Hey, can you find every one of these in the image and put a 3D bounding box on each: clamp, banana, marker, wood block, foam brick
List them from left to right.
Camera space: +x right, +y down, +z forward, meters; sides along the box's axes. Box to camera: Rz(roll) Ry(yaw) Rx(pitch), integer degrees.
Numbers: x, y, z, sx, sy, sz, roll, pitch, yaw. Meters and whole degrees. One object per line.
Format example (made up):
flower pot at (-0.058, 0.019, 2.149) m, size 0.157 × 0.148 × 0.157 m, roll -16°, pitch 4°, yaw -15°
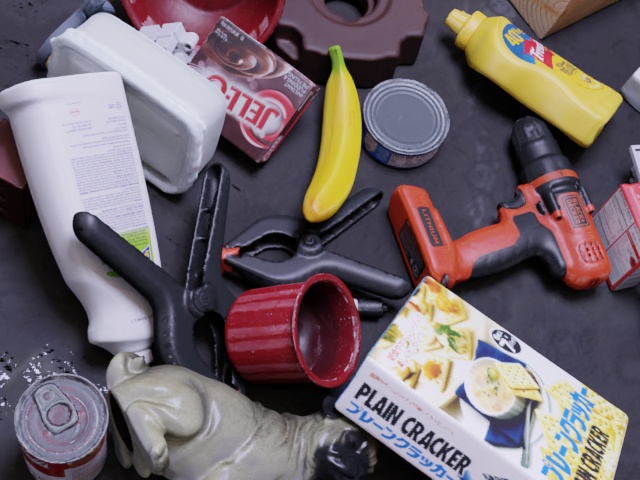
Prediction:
foam brick at (-0.264, -0.056, 0.926) m, size 0.053 × 0.078 × 0.051 m, roll 29°, pitch 62°, yaw 3°
clamp at (-0.115, 0.049, 0.878) m, size 0.164 × 0.036 × 0.210 m, roll -16°, pitch 93°, yaw -46°
clamp at (-0.006, 0.001, 0.970) m, size 0.171 × 0.039 × 0.120 m, roll 2°, pitch 48°, yaw -8°
marker at (0.001, 0.060, 0.953) m, size 0.121 × 0.020 × 0.020 m, roll 1°, pitch 65°, yaw -10°
banana at (0.011, -0.085, 0.989) m, size 0.037 × 0.069 × 0.197 m, roll -14°, pitch 52°, yaw 28°
wood block at (0.304, -0.309, 1.144) m, size 0.205 × 0.090 × 0.091 m, roll -29°, pitch 77°, yaw -21°

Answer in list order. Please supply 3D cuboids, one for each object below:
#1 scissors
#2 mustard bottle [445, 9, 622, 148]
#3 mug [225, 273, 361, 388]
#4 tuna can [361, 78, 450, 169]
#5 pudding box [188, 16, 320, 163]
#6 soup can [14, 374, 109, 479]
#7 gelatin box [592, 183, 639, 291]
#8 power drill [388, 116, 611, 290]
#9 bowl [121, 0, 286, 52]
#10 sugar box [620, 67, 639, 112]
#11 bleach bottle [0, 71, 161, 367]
scissors at (-0.194, -0.220, 0.965) m, size 0.016 × 0.202 × 0.096 m, roll 50°, pitch 41°, yaw -7°
mustard bottle at (0.207, -0.171, 1.070) m, size 0.192 × 0.058 × 0.096 m, roll 36°, pitch 32°, yaw 9°
mug at (-0.018, 0.082, 0.893) m, size 0.117 × 0.082 × 0.093 m, roll 33°, pitch 57°, yaw -45°
tuna can at (0.081, -0.113, 1.042) m, size 0.086 × 0.034 × 0.086 m, roll 4°, pitch 65°, yaw -9°
pudding box at (-0.071, -0.140, 1.001) m, size 0.113 × 0.039 × 0.090 m, roll 38°, pitch 99°, yaw 10°
soup can at (-0.198, 0.151, 0.827) m, size 0.068 × 0.102 × 0.068 m, roll 4°, pitch 65°, yaw -9°
gelatin box at (0.290, -0.003, 0.998) m, size 0.030 × 0.089 × 0.073 m, roll -10°, pitch 67°, yaw -15°
power drill at (0.164, -0.028, 1.004) m, size 0.187 × 0.057 × 0.184 m, roll -11°, pitch 64°, yaw -14°
bowl at (-0.110, -0.253, 1.027) m, size 0.162 × 0.162 × 0.055 m, roll 16°, pitch 31°, yaw -3°
sugar box at (0.406, -0.186, 1.132) m, size 0.093 × 0.048 × 0.176 m, roll 43°, pitch 69°, yaw 10°
bleach bottle at (-0.186, -0.008, 0.882) m, size 0.102 × 0.068 × 0.251 m, roll -16°, pitch 95°, yaw -42°
